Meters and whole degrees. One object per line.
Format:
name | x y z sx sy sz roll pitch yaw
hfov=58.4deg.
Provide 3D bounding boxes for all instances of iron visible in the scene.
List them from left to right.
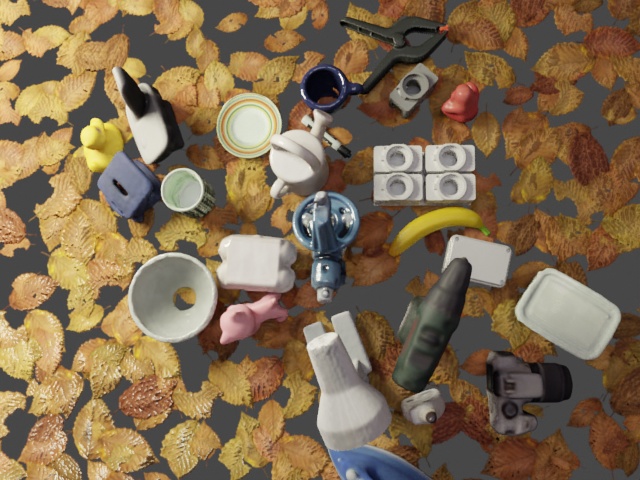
iron | 0.114 0.439 0.981 0.258 0.141 0.119 33 87 7

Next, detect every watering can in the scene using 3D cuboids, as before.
watering can | -0.038 -0.155 1.037 0.101 0.194 0.173 11 84 6

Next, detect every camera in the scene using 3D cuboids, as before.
camera | 0.368 0.268 1.004 0.136 0.101 0.143 -1 83 4

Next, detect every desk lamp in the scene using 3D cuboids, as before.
desk lamp | 0.034 0.233 0.975 0.118 0.213 0.203 -22 82 2

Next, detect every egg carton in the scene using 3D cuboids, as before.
egg carton | -0.119 0.044 1.082 0.150 0.069 0.107 3 83 4

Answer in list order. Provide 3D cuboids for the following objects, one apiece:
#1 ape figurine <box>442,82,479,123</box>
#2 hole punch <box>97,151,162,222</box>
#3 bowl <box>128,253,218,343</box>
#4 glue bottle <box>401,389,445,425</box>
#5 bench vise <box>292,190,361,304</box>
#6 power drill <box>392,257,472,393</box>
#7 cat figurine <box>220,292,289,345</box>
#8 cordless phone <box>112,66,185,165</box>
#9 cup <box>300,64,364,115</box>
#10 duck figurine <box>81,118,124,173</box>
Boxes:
ape figurine | 0.269 -0.265 1.080 0.078 0.092 0.076 -22 82 1
hole punch | -0.369 -0.101 1.106 0.101 0.091 0.108 -44 82 -2
bowl | -0.268 0.109 1.082 0.167 0.075 0.167 0 83 4
glue bottle | 0.181 0.292 0.978 0.078 0.173 0.037 -20 82 2
bench vise | 0.021 0.000 1.001 0.121 0.220 0.207 -17 82 2
power drill | 0.187 0.142 0.978 0.075 0.208 0.230 22 85 7
cat figurine | -0.127 0.139 1.046 0.128 0.118 0.067 -28 82 0
cordless phone | -0.336 -0.233 1.072 0.094 0.185 0.147 -25 82 1
cup | 0.025 -0.277 1.097 0.117 0.095 0.092 -1 83 4
duck figurine | -0.437 -0.188 1.124 0.077 0.086 0.105 7 84 5
